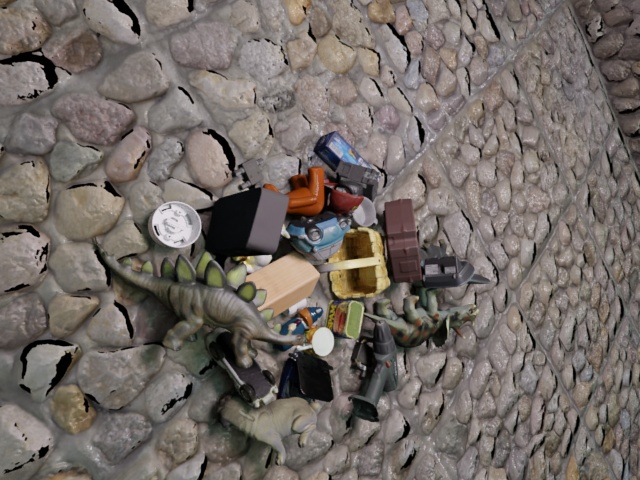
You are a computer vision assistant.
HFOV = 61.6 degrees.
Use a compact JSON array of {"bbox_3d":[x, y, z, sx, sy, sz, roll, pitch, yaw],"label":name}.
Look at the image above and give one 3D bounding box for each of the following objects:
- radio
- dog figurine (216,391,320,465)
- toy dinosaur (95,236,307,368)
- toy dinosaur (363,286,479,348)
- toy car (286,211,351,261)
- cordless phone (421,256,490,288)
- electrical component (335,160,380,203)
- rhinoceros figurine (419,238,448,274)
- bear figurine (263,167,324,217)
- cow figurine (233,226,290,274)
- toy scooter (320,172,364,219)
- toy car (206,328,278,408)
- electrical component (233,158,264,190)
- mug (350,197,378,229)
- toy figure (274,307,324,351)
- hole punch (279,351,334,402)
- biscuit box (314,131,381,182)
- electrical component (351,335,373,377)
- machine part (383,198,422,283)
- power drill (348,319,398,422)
[{"bbox_3d":[-0.164,-0.033,1.164,0.073,0.230,0.131,18,77,-32],"label":"radio"},{"bbox_3d":[-0.113,0.380,1.197,0.172,0.121,0.190,-47,114,-11],"label":"dog figurine"},{"bbox_3d":[-0.245,0.126,1.099,0.471,0.105,0.198,18,96,-8],"label":"toy dinosaur"},{"bbox_3d":[0.273,0.244,1.553,0.405,0.131,0.192,-12,91,-33],"label":"toy dinosaur"},{"bbox_3d":[-0.003,-0.004,1.291,0.162,0.109,0.102,-18,111,-29],"label":"toy car"},{"bbox_3d":[0.400,0.107,1.569,0.184,0.147,0.088,14,74,-42],"label":"cordless phone"},{"bbox_3d":[0.097,-0.144,1.445,0.115,0.134,0.058,21,61,10],"label":"electrical component"},{"bbox_3d":[0.315,0.059,1.637,0.190,0.073,0.112,-22,109,-40],"label":"rhinoceros figurine"},{"bbox_3d":[-0.089,-0.108,1.308,0.196,0.120,0.132,-2,81,-33],"label":"bear figurine"},{"bbox_3d":[-0.122,0.008,1.245,0.098,0.167,0.068,15,31,-46],"label":"cow figurine"},{"bbox_3d":[0.029,-0.097,1.379,0.075,0.184,0.135,-2,110,-49],"label":"toy scooter"},{"bbox_3d":[-0.172,0.276,1.179,0.073,0.056,0.202,-30,73,-36],"label":"toy car"},{"bbox_3d":[-0.167,-0.163,1.310,0.094,0.021,0.063,-36,106,-37],"label":"electrical component"},{"bbox_3d":[0.095,-0.064,1.449,0.109,0.107,0.081,20,71,-34],"label":"mug"},{"bbox_3d":[-0.052,0.210,1.325,0.154,0.064,0.058,-40,94,-34],"label":"toy figure"},{"bbox_3d":[-0.037,0.347,1.316,0.142,0.092,0.116,23,44,-31],"label":"hole punch"},{"bbox_3d":[0.076,-0.209,1.484,0.202,0.063,0.059,41,62,-26],"label":"biscuit box"},{"bbox_3d":[0.119,0.312,1.458,0.078,0.045,0.102,39,62,-27],"label":"electrical component"},{"bbox_3d":[0.227,0.003,1.487,0.201,0.087,0.200,-85,165,-46],"label":"machine part"},{"bbox_3d":[0.144,0.350,1.403,0.207,0.086,0.231,-63,148,-43],"label":"power drill"}]
